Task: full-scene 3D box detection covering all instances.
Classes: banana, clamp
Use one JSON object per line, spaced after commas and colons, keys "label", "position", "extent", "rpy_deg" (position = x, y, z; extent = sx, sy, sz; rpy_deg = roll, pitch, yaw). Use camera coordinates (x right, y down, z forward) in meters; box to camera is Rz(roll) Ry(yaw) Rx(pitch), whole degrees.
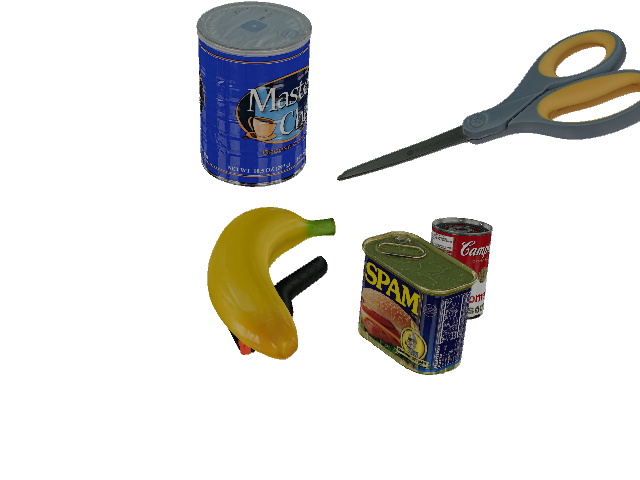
{"label": "banana", "position": [-0.035, 0.016, 0.653], "extent": [0.070, 0.037, 0.197], "rpy_deg": [-2, 22, 9]}
{"label": "clamp", "position": [-0.055, 0.066, 1.244], "extent": [0.120, 0.039, 0.171], "rpy_deg": [-4, 39, 8]}

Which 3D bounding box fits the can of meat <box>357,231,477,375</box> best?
{"label": "can of meat", "position": [0.077, 0.052, 0.883], "extent": [0.057, 0.084, 0.102], "rpy_deg": [-15, 33, -33]}

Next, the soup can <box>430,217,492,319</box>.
{"label": "soup can", "position": [0.155, 0.031, 1.207], "extent": [0.068, 0.102, 0.068], "rpy_deg": [3, 15, -1]}

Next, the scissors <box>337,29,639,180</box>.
{"label": "scissors", "position": [0.110, -0.086, 0.676], "extent": [0.202, 0.096, 0.016], "rpy_deg": [-7, -43, 25]}

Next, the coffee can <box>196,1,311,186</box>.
{"label": "coffee can", "position": [-0.062, -0.136, 0.989], "extent": [0.103, 0.140, 0.103], "rpy_deg": [2, 36, -2]}
